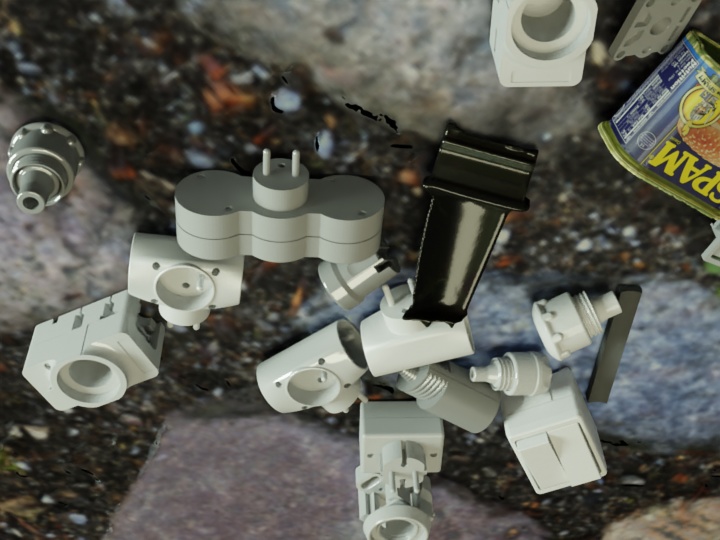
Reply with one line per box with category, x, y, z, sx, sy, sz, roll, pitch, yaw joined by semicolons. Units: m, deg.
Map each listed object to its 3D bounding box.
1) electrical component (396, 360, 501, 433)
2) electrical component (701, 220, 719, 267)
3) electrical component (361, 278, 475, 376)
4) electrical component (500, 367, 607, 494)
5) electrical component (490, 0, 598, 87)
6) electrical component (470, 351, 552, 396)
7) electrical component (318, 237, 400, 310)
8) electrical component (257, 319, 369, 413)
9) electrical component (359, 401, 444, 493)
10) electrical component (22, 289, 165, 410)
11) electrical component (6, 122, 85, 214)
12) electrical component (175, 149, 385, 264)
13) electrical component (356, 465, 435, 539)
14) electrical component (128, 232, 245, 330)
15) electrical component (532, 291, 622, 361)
electrical component;0.065;0.092;0.839;0.081;0.043;0.043;28;124;-23
electrical component;0.294;-0.047;0.719;0.079;0.063;0.121;19;127;-17
electrical component;0.038;0.037;0.791;0.077;0.043;0.079;-14;129;9
electrical component;0.159;0.138;0.870;0.062;0.061;0.096;-20;128;14
electrical component;0.106;-0.155;0.625;0.050;0.055;0.089;-1;130;-2
electrical component;0.115;0.080;0.832;0.061;0.035;0.035;1;131;-16
electrical component;0.000;0.000;0.762;0.046;0.040;0.040;-34;124;17
electrical component;-0.025;0.084;0.828;0.077;0.044;0.079;-30;126;21
electrical component;0.034;0.148;0.863;0.066;0.076;0.047;0;130;-2
electrical component;-0.196;0.063;0.795;0.089;0.055;0.050;-21;128;14
electrical component;-0.204;-0.061;0.686;0.048;0.062;0.048;-1;130;-1
electrical component;-0.053;-0.048;0.710;0.138;0.052;0.073;2;130;-4
electrical component;0.031;0.205;0.924;0.058;0.057;0.078;-37;122;25
electrical component;-0.123;0.013;0.763;0.077;0.044;0.079;6;130;-7
electrical component;0.162;0.036;0.796;0.062;0.048;0.048;-24;127;9
